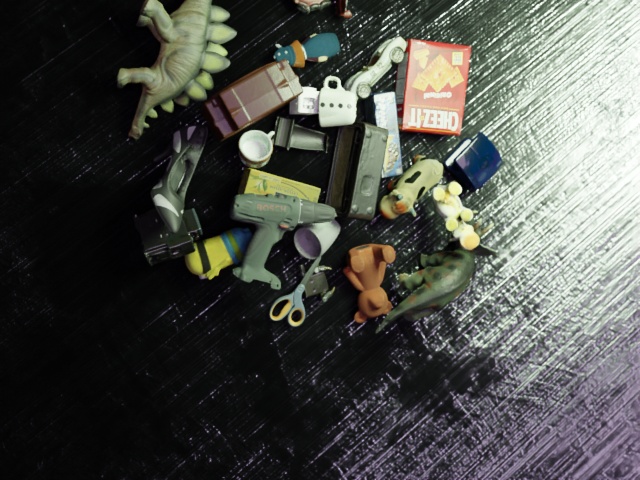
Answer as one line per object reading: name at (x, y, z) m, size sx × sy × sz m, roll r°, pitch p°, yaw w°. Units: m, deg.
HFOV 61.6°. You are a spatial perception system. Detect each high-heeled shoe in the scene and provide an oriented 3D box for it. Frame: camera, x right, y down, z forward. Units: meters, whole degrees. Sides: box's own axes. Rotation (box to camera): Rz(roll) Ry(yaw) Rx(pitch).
high-heeled shoe at (-0.280, -0.135, 1.136) m, size 0.145 × 0.249 × 0.086 m, roll -26°, pitch 150°, yaw 9°

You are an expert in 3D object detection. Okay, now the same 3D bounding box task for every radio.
radio at (0.084, -0.160, 1.261) m, size 0.073 × 0.131 × 0.229 m, roll 5°, pitch 99°, yaw -27°

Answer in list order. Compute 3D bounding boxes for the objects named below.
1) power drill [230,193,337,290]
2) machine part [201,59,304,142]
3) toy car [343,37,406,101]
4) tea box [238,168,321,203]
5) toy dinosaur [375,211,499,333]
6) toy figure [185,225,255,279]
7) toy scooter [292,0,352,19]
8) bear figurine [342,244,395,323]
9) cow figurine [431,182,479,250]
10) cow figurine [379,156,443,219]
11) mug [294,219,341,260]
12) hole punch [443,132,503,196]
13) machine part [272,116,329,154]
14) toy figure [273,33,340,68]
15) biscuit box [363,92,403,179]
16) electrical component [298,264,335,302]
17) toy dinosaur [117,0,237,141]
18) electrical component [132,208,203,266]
power drill at (-0.094, 0.001, 1.177) m, size 0.232 × 0.086 × 0.207 m, roll 13°, pitch 107°, yaw -17°
machine part at (-0.147, -0.293, 1.135) m, size 0.201 × 0.201 × 0.087 m, roll -32°, pitch 104°, yaw -9°
toy car at (0.123, -0.396, 1.265) m, size 0.202 × 0.074 × 0.056 m, roll -46°, pitch 112°, yaw -5°
tea box at (-0.095, -0.112, 1.238) m, size 0.169 × 0.098 × 0.068 m, roll 13°, pitch 95°, yaw -17°
toy dinosaur at (0.305, 0.092, 1.314) m, size 0.131 × 0.192 × 0.405 m, roll 47°, pitch 56°, yaw -8°
toy figure at (-0.222, 0.021, 1.235) m, size 0.180 × 0.082 × 0.089 m, roll -29°, pitch 95°, yaw -5°
toy scooter at (0.009, -0.555, 1.205) m, size 0.184 × 0.075 × 0.135 m, roll -22°, pitch 107°, yaw -16°
bear figurine at (0.127, 0.113, 1.330) m, size 0.120 × 0.132 × 0.195 m, roll -13°, pitch 97°, yaw -13°
cow figurine at (0.320, -0.055, 1.282) m, size 0.068 × 0.098 × 0.167 m, roll -24°, pitch 92°, yaw 2°
cow figurine at (0.223, -0.124, 1.315) m, size 0.195 × 0.127 × 0.085 m, roll -43°, pitch 105°, yaw -8°
mug at (-0.003, -0.004, 1.289) m, size 0.081 × 0.109 × 0.107 m, roll 41°, pitch 46°, yaw 14°
hole punch at (0.392, -0.197, 1.355) m, size 0.116 × 0.092 × 0.142 m, roll 43°, pitch 82°, yaw 0°
machine part at (-0.043, -0.243, 1.262) m, size 0.139 × 0.039 × 0.084 m, roll 13°, pitch 91°, yaw -17°
toy figure at (-0.032, -0.426, 1.222) m, size 0.154 × 0.064 × 0.057 m, roll -19°, pitch 141°, yaw -8°
biscuit box at (0.154, -0.254, 1.305) m, size 0.059 × 0.063 × 0.202 m, roll -12°, pitch 103°, yaw -16°
electrical component at (-0.007, 0.104, 1.330) m, size 0.078 × 0.045 × 0.102 m, roll -12°, pitch 103°, yaw -16°
toy dinosaur at (-0.287, -0.417, 1.129) m, size 0.198 × 0.105 × 0.471 m, roll 21°, pitch 102°, yaw -26°
electrical component at (-0.330, -0.020, 1.179) m, size 0.134 × 0.058 × 0.115 m, roll -21°, pitch 68°, yaw -12°
